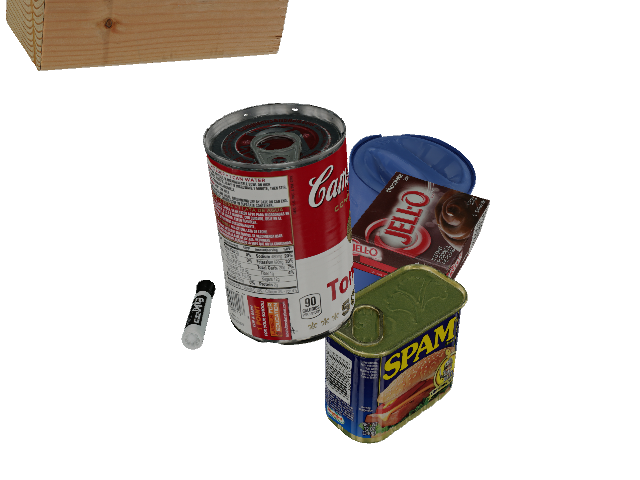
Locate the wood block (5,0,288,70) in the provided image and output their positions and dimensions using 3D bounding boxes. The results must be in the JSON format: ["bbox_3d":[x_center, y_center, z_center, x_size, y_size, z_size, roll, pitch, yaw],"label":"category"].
[{"bbox_3d":[-0.135,-0.202,0.855,0.205,0.091,0.090,-10,42,-30],"label":"wood block"}]

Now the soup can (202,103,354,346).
[{"bbox_3d":[-0.018,-0.008,0.527,0.068,0.102,0.068,-3,30,2],"label":"soup can"}]

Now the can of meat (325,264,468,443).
[{"bbox_3d":[0.049,0.077,0.723,0.101,0.084,0.058,-27,44,-34],"label":"can of meat"}]

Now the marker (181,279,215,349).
[{"bbox_3d":[-0.113,0.067,0.999,0.020,0.020,0.121,0,21,1],"label":"marker"}]

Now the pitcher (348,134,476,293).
[{"bbox_3d":[0.082,0.018,1.166,0.145,0.243,0.149,26,41,19],"label":"pitcher"}]

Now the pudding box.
[{"bbox_3d":[0.083,-0.007,0.907,0.090,0.039,0.113,19,37,17],"label":"pudding box"}]
